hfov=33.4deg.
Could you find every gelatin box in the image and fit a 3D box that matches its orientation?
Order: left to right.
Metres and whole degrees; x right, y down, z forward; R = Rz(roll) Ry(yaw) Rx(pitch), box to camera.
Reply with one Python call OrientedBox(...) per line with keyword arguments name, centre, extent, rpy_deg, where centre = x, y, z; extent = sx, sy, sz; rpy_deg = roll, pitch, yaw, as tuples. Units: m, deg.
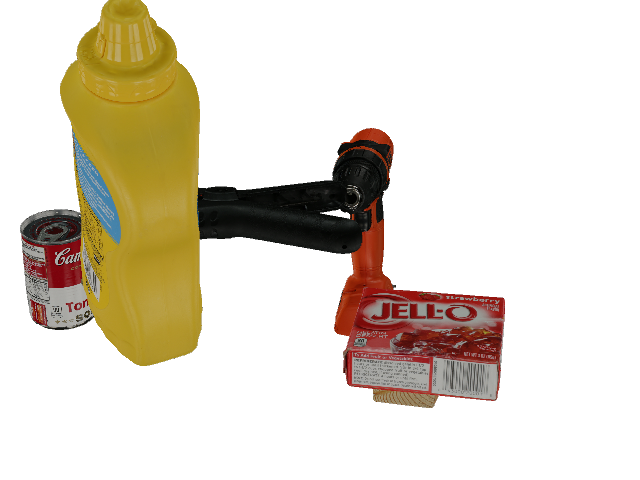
OrientedBox(name="gelatin box", centre=(0.063, 0.059, 0.632), extent=(0.089, 0.030, 0.073), rpy_deg=(5, 27, 10))

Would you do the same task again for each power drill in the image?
OrientedBox(name="power drill", centre=(0.042, -0.004, 1.043), extent=(0.057, 0.188, 0.184), rpy_deg=(4, 20, 10))

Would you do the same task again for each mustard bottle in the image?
OrientedBox(name="mustard bottle", centre=(-0.087, -0.031, 0.498), extent=(0.058, 0.096, 0.192), rpy_deg=(-14, -37, -17))

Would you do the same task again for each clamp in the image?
OrientedBox(name="clamp", centre=(-0.069, -0.019, 0.802), extent=(0.210, 0.036, 0.164), rpy_deg=(-1, 13, -9))

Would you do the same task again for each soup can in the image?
OrientedBox(name="soup can", centre=(-0.260, 0.030, 1.063), extent=(0.068, 0.102, 0.068), rpy_deg=(2, 29, -1))

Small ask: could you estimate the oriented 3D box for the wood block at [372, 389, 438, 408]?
OrientedBox(name="wood block", centre=(0.146, 0.162, 1.584), extent=(0.091, 0.090, 0.205), rpy_deg=(4, 18, 16))
